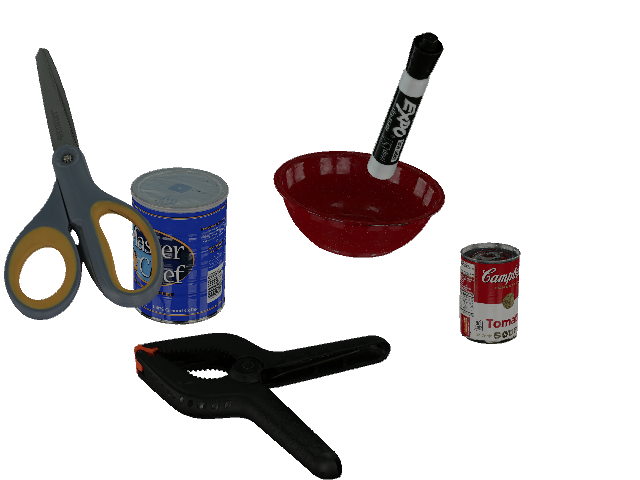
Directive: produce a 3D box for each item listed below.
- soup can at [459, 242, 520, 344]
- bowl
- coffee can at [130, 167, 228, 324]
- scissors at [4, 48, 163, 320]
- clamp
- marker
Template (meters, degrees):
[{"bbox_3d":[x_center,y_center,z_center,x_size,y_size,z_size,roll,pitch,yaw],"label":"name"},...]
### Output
[{"bbox_3d":[0.196,0.061,1.239,0.068,0.102,0.068,-1,17,0],"label":"soup can"},{"bbox_3d":[0.034,-0.029,1.009,0.162,0.055,0.162,5,27,-3],"label":"bowl"},{"bbox_3d":[-0.152,0.005,1.156,0.103,0.140,0.103,3,27,-2],"label":"coffee can"},{"bbox_3d":[-0.162,-0.031,0.626,0.096,0.202,0.016,-29,-29,-16],"label":"scissors"},{"bbox_3d":[-0.051,0.112,0.881,0.210,0.036,0.164,13,33,20],"label":"clamp"},{"bbox_3d":[0.053,-0.084,0.678,0.020,0.020,0.121,0,-37,-15],"label":"marker"}]
